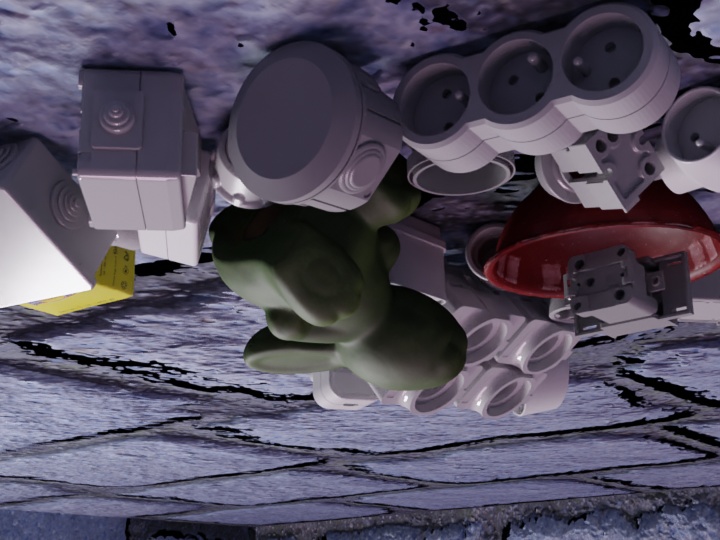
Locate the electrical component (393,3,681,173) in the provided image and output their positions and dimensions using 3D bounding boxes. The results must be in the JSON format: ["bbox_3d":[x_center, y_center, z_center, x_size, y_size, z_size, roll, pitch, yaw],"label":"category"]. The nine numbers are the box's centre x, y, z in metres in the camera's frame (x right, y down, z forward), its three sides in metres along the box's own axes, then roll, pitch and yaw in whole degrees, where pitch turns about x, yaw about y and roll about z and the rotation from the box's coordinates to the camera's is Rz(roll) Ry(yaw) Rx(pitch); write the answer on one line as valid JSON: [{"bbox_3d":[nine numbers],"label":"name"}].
[{"bbox_3d":[0.093,-0.083,0.546,0.138,0.052,0.074,-12,160,29],"label":"electrical component"}]

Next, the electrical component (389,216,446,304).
[{"bbox_3d":[0.000,0.000,0.792,0.113,0.057,0.078,-16,157,38],"label":"electrical component"}]

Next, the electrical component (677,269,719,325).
[{"bbox_3d":[0.242,0.004,0.813,0.096,0.061,0.061,3,162,-11],"label":"electrical component"}]

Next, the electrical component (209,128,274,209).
[{"bbox_3d":[-0.059,-0.067,0.604,0.048,0.048,0.062,3,155,-13],"label":"electrical component"}]

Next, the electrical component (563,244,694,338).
[{"bbox_3d":[0.166,0.013,0.685,0.081,0.042,0.064,-16,155,37],"label":"electrical component"}]

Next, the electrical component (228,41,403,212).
[{"bbox_3d":[-0.023,-0.070,0.539,0.080,0.080,0.051,-13,164,33],"label":"electrical component"}]

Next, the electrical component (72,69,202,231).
[{"bbox_3d":[-0.117,-0.065,0.575,0.061,0.061,0.096,1,162,-7],"label":"electrical component"}]

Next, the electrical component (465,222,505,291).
[{"bbox_3d":[0.103,-0.006,0.808,0.044,0.044,0.065,-4,167,9],"label":"electrical component"}]

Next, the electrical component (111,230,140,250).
[{"bbox_3d":[-0.151,-0.030,0.728,0.035,0.035,0.061,-13,161,33],"label":"electrical component"}]

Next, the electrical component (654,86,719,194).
[{"bbox_3d":[0.197,-0.067,0.616,0.077,0.044,0.079,15,156,-41],"label":"electrical component"}]

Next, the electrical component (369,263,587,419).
[{"bbox_3d":[0.095,0.062,0.879,0.186,0.060,0.105,11,124,-48],"label":"electrical component"}]

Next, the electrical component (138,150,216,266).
[{"bbox_3d":[-0.131,-0.045,0.664,0.076,0.047,0.083,15,161,-4],"label":"electrical component"}]

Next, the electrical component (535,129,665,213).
[{"bbox_3d":[0.132,-0.062,0.609,0.066,0.048,0.055,54,159,-18],"label":"electrical component"}]

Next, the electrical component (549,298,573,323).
[{"bbox_3d":[0.178,0.013,0.860,0.055,0.047,0.055,-1,162,0],"label":"electrical component"}]

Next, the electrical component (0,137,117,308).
[{"bbox_3d":[-0.209,-0.028,0.654,0.100,0.048,0.099,-10,132,30],"label":"electrical component"}]

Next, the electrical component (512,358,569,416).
[{"bbox_3d":[0.155,0.088,1.019,0.064,0.099,0.099,-3,163,-16],"label":"electrical component"}]

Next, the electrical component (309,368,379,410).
[{"bbox_3d":[-0.012,0.075,0.962,0.054,0.095,0.059,5,161,-20],"label":"electrical component"}]
